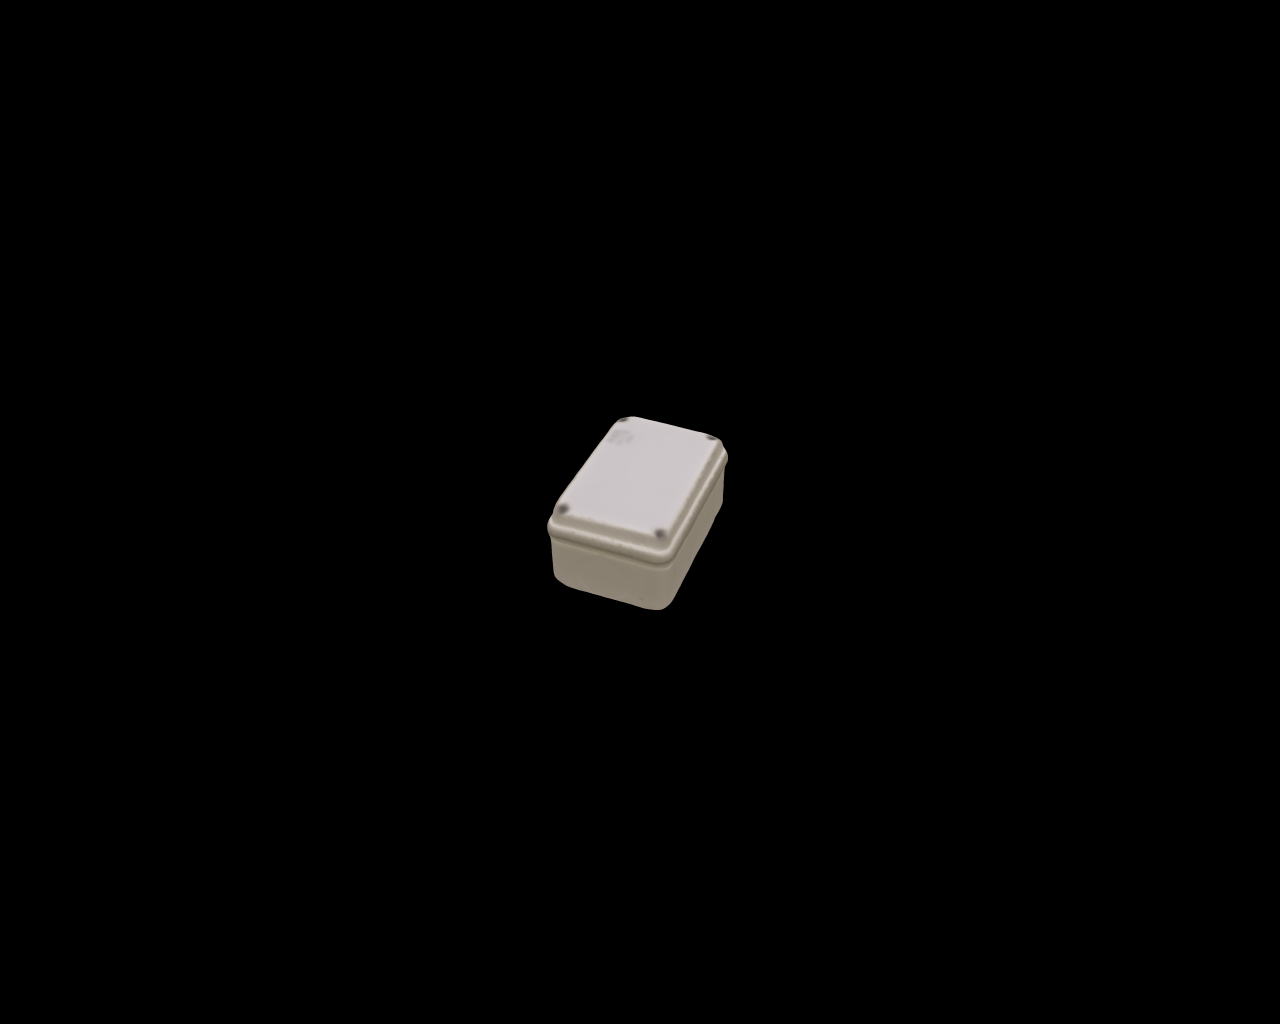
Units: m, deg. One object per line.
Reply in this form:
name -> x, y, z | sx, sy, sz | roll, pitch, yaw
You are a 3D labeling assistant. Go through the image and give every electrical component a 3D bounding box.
electrical component -> 0.001, -0.003, 0.650 | 0.078, 0.057, 0.113 | 14, 42, 16
